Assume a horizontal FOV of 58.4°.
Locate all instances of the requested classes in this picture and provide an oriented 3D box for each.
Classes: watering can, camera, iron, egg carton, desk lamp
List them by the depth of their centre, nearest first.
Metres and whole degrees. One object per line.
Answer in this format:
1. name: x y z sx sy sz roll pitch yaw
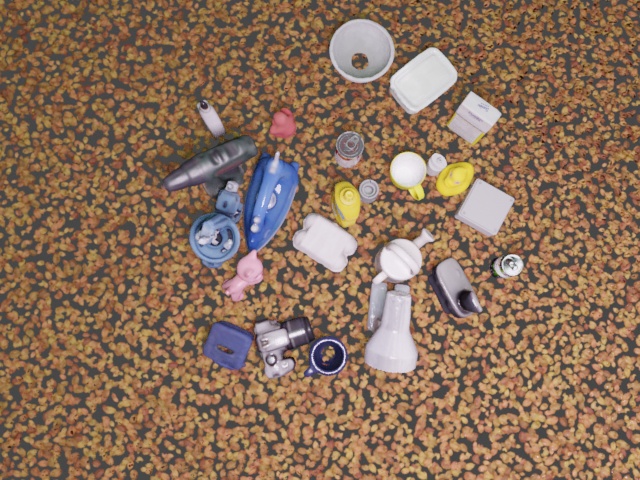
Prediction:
1. desk lamp: 0.164 0.197 1.333 0.118 0.213 0.203 6 83 -1
2. watering can: 0.194 0.041 1.362 0.101 0.194 0.173 26 83 2
3. camera: -0.080 0.248 1.375 0.137 0.101 0.143 -17 84 -4
4. iron: -0.133 -0.091 1.393 0.118 0.141 0.258 16 83 0
5. egg carton: 0.013 0.005 1.423 0.150 0.069 0.107 31 83 2

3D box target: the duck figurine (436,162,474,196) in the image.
1. duck figurine: 0.348 -0.161 1.446 0.104 0.086 0.077 -37 86 -6

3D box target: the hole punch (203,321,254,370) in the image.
1. hole punch: -0.219 0.256 1.375 0.108 0.091 0.101 23 83 1

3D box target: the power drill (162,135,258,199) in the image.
1. power drill: -0.251 -0.163 1.364 0.229 0.208 0.075 -32 85 -5

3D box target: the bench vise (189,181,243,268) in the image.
1. bench vise: -0.250 -0.043 1.344 0.121 0.219 0.207 -1 83 -2

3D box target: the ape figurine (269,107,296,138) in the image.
1. ape figurine: -0.096 -0.298 1.444 0.078 0.092 0.076 -40 86 -6

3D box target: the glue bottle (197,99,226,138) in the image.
1. glue bottle: -0.272 -0.307 1.398 0.037 0.173 0.078 -35 85 -5

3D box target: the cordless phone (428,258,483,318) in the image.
1. cordless phone: 0.335 0.113 1.363 0.094 0.185 0.147 -30 85 -5

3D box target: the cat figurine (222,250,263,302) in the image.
1. cat figurine: -0.183 0.087 1.382 0.067 0.117 0.128 43 84 4

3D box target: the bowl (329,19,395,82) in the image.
1. bowl: 0.106 -0.477 1.481 0.167 0.074 0.167 0 83 -2

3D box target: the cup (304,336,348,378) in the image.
1. cup: 0.009 0.286 1.377 0.118 0.095 0.091 -40 86 -6
